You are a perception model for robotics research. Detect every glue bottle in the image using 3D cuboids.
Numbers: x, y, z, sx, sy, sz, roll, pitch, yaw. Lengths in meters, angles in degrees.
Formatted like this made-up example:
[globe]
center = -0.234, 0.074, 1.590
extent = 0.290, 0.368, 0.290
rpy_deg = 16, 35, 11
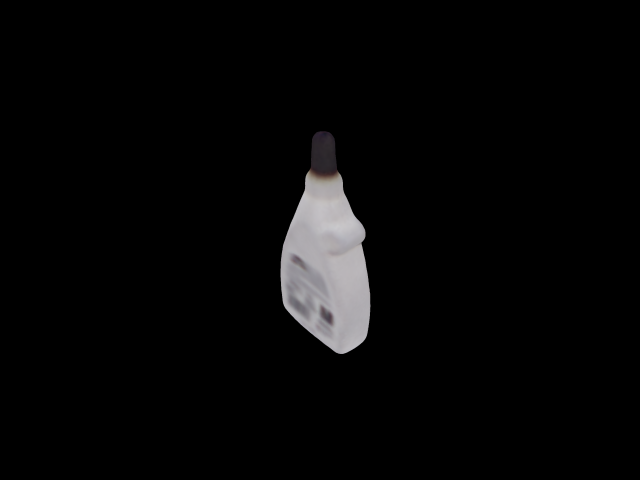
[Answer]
[glue bottle]
center = 0.004, 0.001, 0.400
extent = 0.037, 0.173, 0.078
rpy_deg = -31, 50, -29
